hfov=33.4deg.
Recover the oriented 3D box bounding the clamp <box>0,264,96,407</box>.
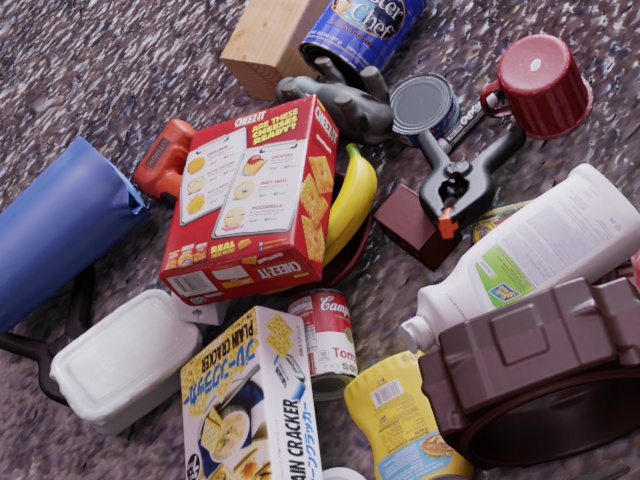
[{"bbox_3d":[-0.322,0.138,1.308,0.164,0.036,0.210,-30,55,-1],"label":"clamp"}]

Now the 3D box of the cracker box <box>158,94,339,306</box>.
[{"bbox_3d":[-0.071,-0.041,1.154,0.164,0.072,0.213,-14,47,25],"label":"cracker box"}]

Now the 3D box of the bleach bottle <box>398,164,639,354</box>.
[{"bbox_3d":[0.178,0.027,0.992,0.250,0.068,0.103,-28,61,-18],"label":"bleach bottle"}]

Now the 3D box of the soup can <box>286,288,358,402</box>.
[{"bbox_3d":[0.002,0.112,1.134,0.069,0.068,0.102,-19,56,18],"label":"soup can"}]

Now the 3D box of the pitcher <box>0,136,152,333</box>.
[{"bbox_3d":[-0.341,-0.007,1.320,0.242,0.149,0.145,-43,88,-9],"label":"pitcher"}]

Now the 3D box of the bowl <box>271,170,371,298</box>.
[{"bbox_3d":[-0.008,0.001,1.210,0.162,0.055,0.162,-13,58,21],"label":"bowl"}]

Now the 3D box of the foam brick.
[{"bbox_3d":[0.106,-0.014,1.160,0.051,0.053,0.078,-48,52,-4],"label":"foam brick"}]

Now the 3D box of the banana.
[{"bbox_3d":[0.007,-0.014,1.155,0.070,0.037,0.197,22,74,52],"label":"banana"}]

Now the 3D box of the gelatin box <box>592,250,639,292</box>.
[{"bbox_3d":[0.291,0.041,1.044,0.073,0.030,0.089,-6,61,25],"label":"gelatin box"}]

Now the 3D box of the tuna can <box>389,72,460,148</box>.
[{"bbox_3d":[0.118,-0.151,1.243,0.086,0.033,0.086,-13,58,21],"label":"tuna can"}]

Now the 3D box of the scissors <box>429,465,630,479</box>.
[{"bbox_3d":[0.173,0.226,0.970,0.201,0.016,0.096,-34,82,-4],"label":"scissors"}]

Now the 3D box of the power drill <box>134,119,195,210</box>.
[{"bbox_3d":[-0.132,-0.079,1.312,0.188,0.057,0.184,34,89,38],"label":"power drill"}]

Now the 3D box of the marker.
[{"bbox_3d":[0.175,-0.142,1.217,0.121,0.020,0.020,-46,52,-1],"label":"marker"}]

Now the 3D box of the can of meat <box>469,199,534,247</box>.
[{"bbox_3d":[0.205,0.011,1.092,0.102,0.057,0.084,-14,55,21],"label":"can of meat"}]

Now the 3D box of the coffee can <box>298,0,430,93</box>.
[{"bbox_3d":[0.054,-0.262,1.297,0.103,0.102,0.140,26,78,36],"label":"coffee can"}]

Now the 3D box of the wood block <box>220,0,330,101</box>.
[{"bbox_3d":[-0.030,-0.287,1.364,0.090,0.090,0.206,14,70,33],"label":"wood block"}]

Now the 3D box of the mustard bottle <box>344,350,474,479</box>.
[{"bbox_3d":[0.096,0.207,1.036,0.096,0.058,0.192,-30,53,11],"label":"mustard bottle"}]

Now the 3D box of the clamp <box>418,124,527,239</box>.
[{"bbox_3d":[0.159,-0.069,1.131,0.120,0.039,0.171,-11,41,19],"label":"clamp"}]

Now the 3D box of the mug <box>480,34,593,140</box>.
[{"bbox_3d":[0.230,-0.166,1.161,0.117,0.081,0.093,-15,57,20],"label":"mug"}]
